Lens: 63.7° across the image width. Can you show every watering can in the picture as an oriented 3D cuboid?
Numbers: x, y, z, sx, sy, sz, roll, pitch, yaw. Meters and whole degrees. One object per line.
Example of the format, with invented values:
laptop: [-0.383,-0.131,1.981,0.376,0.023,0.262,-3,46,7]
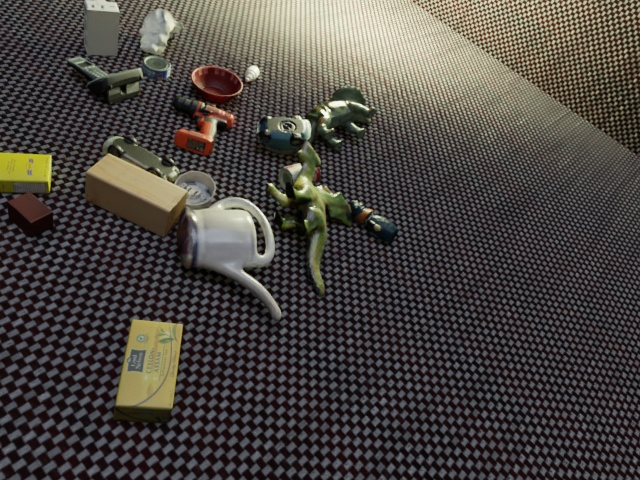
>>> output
watering can: [-0.204,0.030,1.156,0.224,0.101,0.356,1,48,-21]

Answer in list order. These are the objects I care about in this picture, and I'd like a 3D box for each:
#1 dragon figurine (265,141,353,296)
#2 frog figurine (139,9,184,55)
dragon figurine: [0.004,-0.067,1.340,0.244,0.120,0.414,-9,74,-42]
frog figurine: [-0.539,-0.672,1.674,0.138,0.120,0.162,10,44,33]
